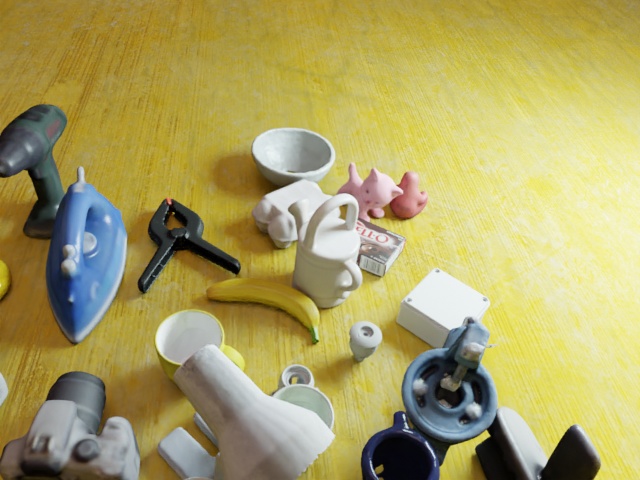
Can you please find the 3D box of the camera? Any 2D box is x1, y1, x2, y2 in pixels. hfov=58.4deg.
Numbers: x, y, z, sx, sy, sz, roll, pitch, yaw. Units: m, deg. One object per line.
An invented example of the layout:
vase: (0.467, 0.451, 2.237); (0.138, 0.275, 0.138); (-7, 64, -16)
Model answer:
camera: (-0.286, 0.224, 0.682); (0.143, 0.101, 0.136); (4, 43, -6)

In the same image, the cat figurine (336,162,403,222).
cat figurine: (0.093, -0.097, 1.082); (0.067, 0.118, 0.127); (-24, 52, -30)

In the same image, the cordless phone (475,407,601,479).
cordless phone: (0.270, 0.251, 0.689); (0.094, 0.185, 0.147); (-7, 45, -17)

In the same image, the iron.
iron: (-0.363, 0.013, 0.866); (0.119, 0.141, 0.258); (-3, 44, -13)

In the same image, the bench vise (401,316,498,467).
bench vise: (0.171, 0.159, 0.745); (0.121, 0.220, 0.207); (9, 43, 1)

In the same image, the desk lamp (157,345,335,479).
desk lamp: (-0.093, 0.223, 0.634); (0.202, 0.213, 0.118); (34, 48, 25)

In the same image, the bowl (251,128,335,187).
bowl: (-0.055, -0.152, 1.146); (0.167, 0.075, 0.167); (5, 43, -4)

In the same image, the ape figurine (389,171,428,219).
ape figurine: (0.172, -0.093, 1.111); (0.077, 0.092, 0.076); (23, 44, 15)

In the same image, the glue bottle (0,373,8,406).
glue bottle: (-0.423, 0.159, 0.675); (0.037, 0.173, 0.078); (14, 43, 6)

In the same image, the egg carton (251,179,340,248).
egg carton: (-0.042, -0.048, 1.041); (0.151, 0.069, 0.107); (-28, 54, -33)

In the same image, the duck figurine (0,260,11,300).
duck figurine: (-0.508, 0.046, 0.846); (0.077, 0.086, 0.104); (4, 43, -6)

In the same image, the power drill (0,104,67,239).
power drill: (-0.457, -0.108, 0.930); (0.075, 0.208, 0.229); (2, 43, -8)

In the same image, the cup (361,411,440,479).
cup: (0.089, 0.278, 0.695); (0.091, 0.095, 0.117); (8, 43, -1)

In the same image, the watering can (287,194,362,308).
watering can: (0.007, 0.004, 0.901); (0.172, 0.194, 0.101); (28, 46, 19)
